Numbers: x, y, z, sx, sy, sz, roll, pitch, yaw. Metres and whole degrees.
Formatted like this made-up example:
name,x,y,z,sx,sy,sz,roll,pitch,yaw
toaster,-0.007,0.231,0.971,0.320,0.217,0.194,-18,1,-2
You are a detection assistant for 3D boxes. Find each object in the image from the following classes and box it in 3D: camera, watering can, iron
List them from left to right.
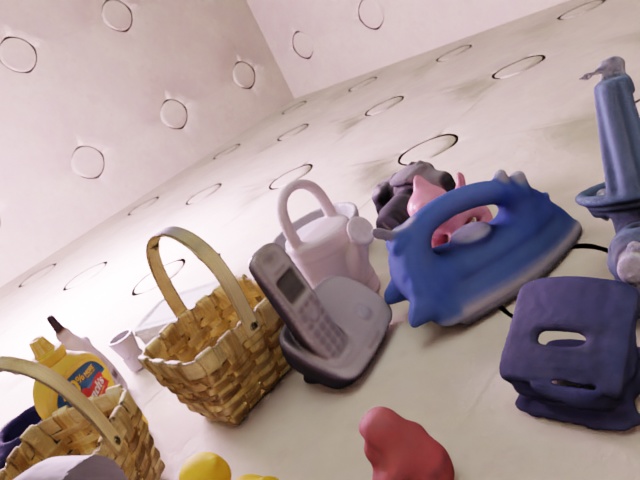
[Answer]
name,x,y,z,sx,sy,sz,roll,pitch,yaw
watering can,0.009,0.002,0.806,0.172,0.194,0.101,-16,23,30
camera,0.135,-0.059,0.932,0.142,0.101,0.137,-4,30,48
iron,0.186,-0.008,0.681,0.258,0.142,0.118,-30,20,-7

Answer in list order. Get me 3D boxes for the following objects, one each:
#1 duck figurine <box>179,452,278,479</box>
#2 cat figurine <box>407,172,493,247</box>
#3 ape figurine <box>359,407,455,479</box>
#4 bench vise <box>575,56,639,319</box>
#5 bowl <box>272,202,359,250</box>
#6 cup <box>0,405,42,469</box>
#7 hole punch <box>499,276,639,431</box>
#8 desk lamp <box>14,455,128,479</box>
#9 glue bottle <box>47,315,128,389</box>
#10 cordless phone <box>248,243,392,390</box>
name,x,y,z,sx,sy,sz,roll,pitch,yaw
duck figurine,-0.090,0.231,0.525,0.104,0.086,0.077,-22,21,15
cat figurine,0.177,-0.049,0.827,0.128,0.118,0.067,-38,23,-27
ape figurine,0.062,0.172,0.467,0.076,0.092,0.078,-7,28,44
bench vise,0.301,-0.051,0.524,0.121,0.220,0.207,-20,21,21
bowl,0.002,0.007,0.978,0.167,0.075,0.167,-24,20,10
cup,-0.363,0.279,0.744,0.091,0.095,0.118,-21,21,17
hole punch,0.211,0.091,0.478,0.108,0.091,0.101,-4,30,48
desk lamp,-0.208,0.264,0.408,0.203,0.214,0.118,-22,21,14
glue bottle,-0.354,0.181,0.859,0.037,0.173,0.078,-26,20,5
cordless phone,-0.001,0.066,0.673,0.093,0.185,0.148,-13,25,35
